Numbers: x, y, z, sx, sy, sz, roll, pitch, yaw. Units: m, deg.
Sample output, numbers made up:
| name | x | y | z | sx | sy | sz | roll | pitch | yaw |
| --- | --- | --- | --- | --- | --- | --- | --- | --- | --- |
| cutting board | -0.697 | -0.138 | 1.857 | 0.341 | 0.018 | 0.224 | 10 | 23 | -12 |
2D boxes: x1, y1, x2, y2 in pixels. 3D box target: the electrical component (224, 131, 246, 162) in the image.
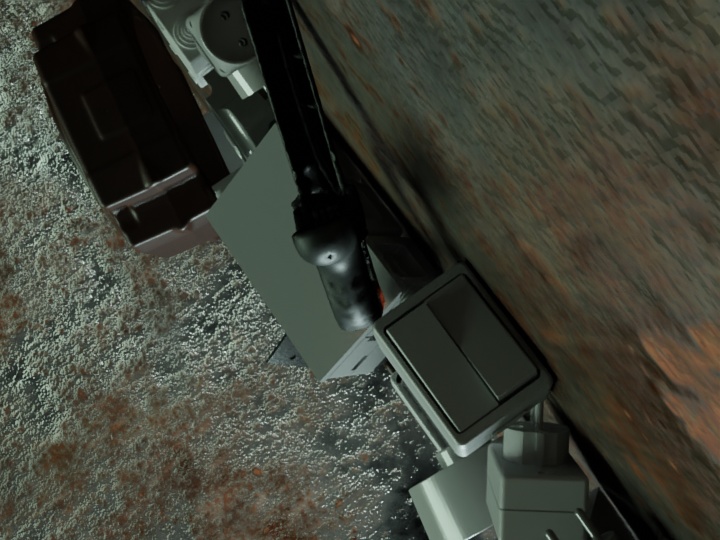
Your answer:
| name | x | y | z | sx | sy | sz | roll | pitch | yaw |
| --- | --- | --- | --- | --- | --- | --- | --- | --- | --- |
| electrical component | -0.076 | -0.110 | 0.869 | 0.066 | 0.055 | 0.048 | 56 | 176 | -14 |

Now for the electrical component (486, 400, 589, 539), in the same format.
| name | x | y | z | sx | sy | sz | roll | pitch | yaw |
| --- | --- | --- | --- | --- | --- | --- | --- | --- | --- |
| electrical component | 0.099 | 0.107 | 0.609 | 0.083 | 0.047 | 0.075 | -50 | -38 | -87 |

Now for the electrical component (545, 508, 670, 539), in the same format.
| name | x | y | z | sx | sy | sz | roll | pitch | yaw |
| --- | --- | --- | --- | --- | --- | --- | --- | --- | --- |
| electrical component | 0.126 | 0.160 | 0.545 | 0.079 | 0.077 | 0.044 | 55 | 177 | 9 |

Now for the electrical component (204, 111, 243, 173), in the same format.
| name | x | y | z | sx | sy | sz | roll | pitch | yaw |
| --- | --- | --- | --- | --- | --- | --- | --- | --- | --- |
| electrical component | -0.118 | -0.116 | 1.036 | 0.099 | 0.100 | 0.048 | 56 | 164 | -10 |

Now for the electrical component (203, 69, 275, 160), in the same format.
| name | x | y | z | sx | sy | sz | roll | pitch | yaw |
| --- | --- | --- | --- | --- | --- | --- | --- | --- | --- |
| electrical component | -0.073 | -0.116 | 0.777 | 0.089 | 0.056 | 0.050 | 51 | 175 | 48 |

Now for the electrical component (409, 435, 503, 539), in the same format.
| name | x | y | z | sx | sy | sz | roll | pitch | yaw |
| --- | --- | --- | --- | --- | --- | --- | --- | --- | --- |
| electrical component | 0.086 | 0.148 | 0.765 | 0.060 | 0.108 | 0.108 | 60 | 178 | 12 |

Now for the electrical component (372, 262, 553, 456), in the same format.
| name | x | y | z | sx | sy | sz | roll | pitch | yaw |
| --- | --- | --- | --- | --- | --- | --- | --- | --- | --- |
| electrical component | 0.050 | 0.042 | 0.573 | 0.096 | 0.062 | 0.061 | 54 | 176 | 16 |

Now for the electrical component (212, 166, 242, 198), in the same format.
| name | x | y | z | sx | sy | sz | roll | pitch | yaw |
| --- | --- | --- | --- | --- | --- | --- | --- | --- | --- |
| electrical component | -0.043 | -0.034 | 0.868 | 0.061 | 0.089 | 0.150 | 53 | 176 | 30 |

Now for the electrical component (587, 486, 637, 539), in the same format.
| name | x | y | z | sx | sy | sz | roll | pitch | yaw |
| --- | --- | --- | --- | --- | --- | --- | --- | --- | --- |
| electrical component | 0.150 | 0.217 | 0.622 | 0.150 | 0.062 | 0.089 | 55 | -157 | -1 |

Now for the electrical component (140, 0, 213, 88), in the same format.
| name | x | y | z | sx | sy | sz | roll | pitch | yaw |
| --- | --- | --- | --- | --- | --- | --- | --- | --- | --- |
| electrical component | -0.143 | -0.207 | 0.903 | 0.099 | 0.048 | 0.099 | 55 | 176 | 2 |

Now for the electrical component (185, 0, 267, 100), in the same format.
| name | x | y | z | sx | sy | sz | roll | pitch | yaw |
| --- | --- | --- | --- | --- | --- | --- | --- | --- | --- |
| electrical component | -0.070 | -0.133 | 0.669 | 0.079 | 0.043 | 0.077 | 56 | 176 | -14 |

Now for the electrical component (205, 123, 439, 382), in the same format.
| name | x | y | z | sx | sy | sz | roll | pitch | yaw |
| --- | --- | --- | --- | --- | --- | --- | --- | --- | --- |
| electrical component | -0.023 | -0.013 | 0.721 | 0.062 | 0.089 | 0.150 | 0 | -133 | -54 |

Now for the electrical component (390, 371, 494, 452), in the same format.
| name | x | y | z | sx | sy | sz | roll | pitch | yaw |
| --- | --- | --- | --- | --- | --- | --- | --- | --- | --- |
| electrical component | 0.075 | 0.107 | 0.850 | 0.096 | 0.062 | 0.061 | 54 | 176 | 10 |
